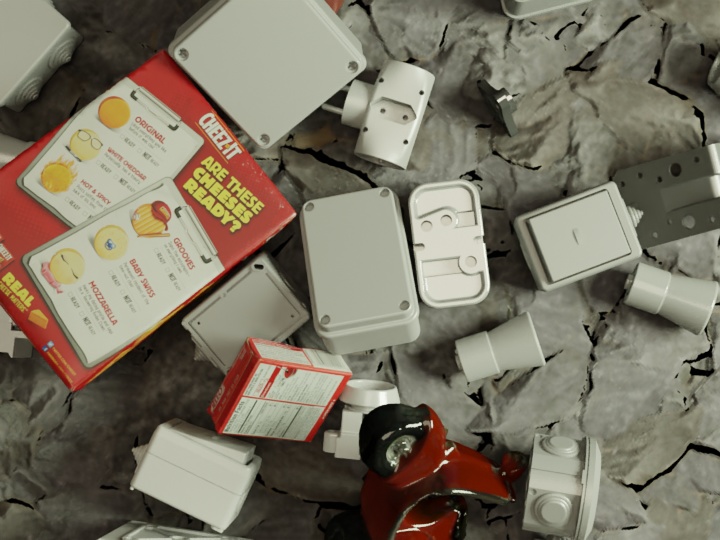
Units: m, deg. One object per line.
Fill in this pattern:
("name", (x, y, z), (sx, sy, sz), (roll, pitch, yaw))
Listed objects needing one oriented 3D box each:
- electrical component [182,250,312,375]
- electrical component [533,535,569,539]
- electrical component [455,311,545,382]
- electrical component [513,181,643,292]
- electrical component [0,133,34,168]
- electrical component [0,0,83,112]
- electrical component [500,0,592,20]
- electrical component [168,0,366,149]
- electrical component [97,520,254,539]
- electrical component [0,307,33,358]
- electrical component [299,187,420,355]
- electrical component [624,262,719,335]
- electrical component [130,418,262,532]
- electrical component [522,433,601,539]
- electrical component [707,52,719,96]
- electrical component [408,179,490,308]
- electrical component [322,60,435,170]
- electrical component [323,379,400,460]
("electrical component", (-0.091, 0.038, 0.841), (0.096, 0.061, 0.061), (-39, 96, 5))
("electrical component", (0.169, 0.230, 0.828), (0.081, 0.043, 0.043), (27, 90, 4))
("electrical component", (0.107, 0.063, 0.840), (0.065, 0.044, 0.044), (-18, 87, 7))
("electrical component", (0.172, -0.027, 0.825), (0.096, 0.061, 0.061), (-21, 87, 6))
("electrical component", (-0.272, -0.087, 0.868), (0.065, 0.044, 0.044), (8, 89, -1))
("electrical component", (-0.286, -0.188, 0.868), (0.100, 0.048, 0.099), (42, 91, 4))
("electrical component", (0.140, -0.261, 0.840), (0.078, 0.057, 0.113), (-14, 87, 3))
("electrical component", (-0.070, -0.168, 0.820), (0.109, 0.056, 0.108), (-37, 115, 17))
("electrical component", (-0.141, 0.231, 0.815), (0.109, 0.108, 0.056), (8, 86, 4))
("electrical component", (-0.290, 0.037, 0.864), (0.081, 0.042, 0.063), (5, 87, 3))
("electrical component", (0.000, 0.000, 0.821), (0.078, 0.057, 0.113), (-10, 66, 3))
("electrical component", (0.238, 0.019, 0.833), (0.065, 0.044, 0.044), (19, 89, 9))
("electrical component", (-0.131, 0.152, 0.840), (0.096, 0.062, 0.061), (25, 90, 4))
("electrical component", (0.152, 0.164, 0.815), (0.051, 0.080, 0.080), (8, 89, 9))
("electrical component", (0.305, -0.150, 0.833), (0.055, 0.048, 0.066), (24, 89, -3))
("electrical component", (0.069, -0.019, 0.835), (0.054, 0.059, 0.095), (-7, 88, 3))
("electrical component", (0.010, -0.127, 0.850), (0.079, 0.043, 0.077), (18, 89, 4))
("electrical component", (0.006, 0.117, 0.842), (0.066, 0.048, 0.055), (5, 96, 4))
